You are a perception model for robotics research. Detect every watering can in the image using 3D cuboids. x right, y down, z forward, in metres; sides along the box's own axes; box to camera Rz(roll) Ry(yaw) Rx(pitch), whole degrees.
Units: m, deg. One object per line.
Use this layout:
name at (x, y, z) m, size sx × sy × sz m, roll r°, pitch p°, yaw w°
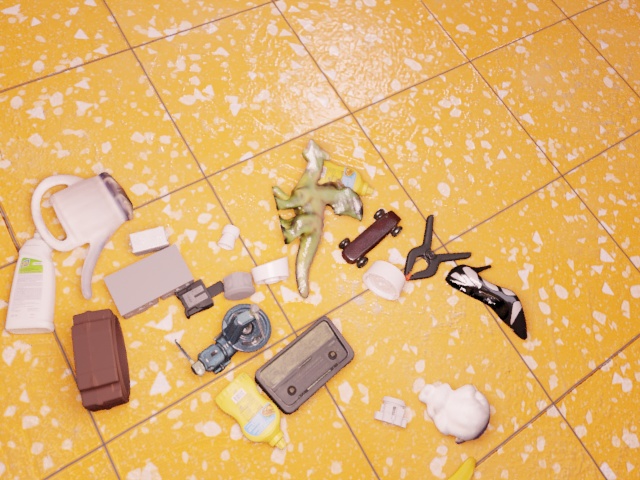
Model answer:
watering can at (-0.574, -0.037, 1.295) m, size 0.226 × 0.102 × 0.351 m, roll -30°, pitch 74°, yaw -21°

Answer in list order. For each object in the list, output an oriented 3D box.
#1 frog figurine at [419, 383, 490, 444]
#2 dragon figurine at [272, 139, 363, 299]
frog figurine at (0.329, 0.405, 1.257) m, size 0.159 × 0.122 × 0.138 m, roll 44°, pitch 87°, yaw -3°
dragon figurine at (0.004, -0.070, 1.391) m, size 0.243 × 0.121 × 0.412 m, roll -15°, pitch 83°, yaw -8°
